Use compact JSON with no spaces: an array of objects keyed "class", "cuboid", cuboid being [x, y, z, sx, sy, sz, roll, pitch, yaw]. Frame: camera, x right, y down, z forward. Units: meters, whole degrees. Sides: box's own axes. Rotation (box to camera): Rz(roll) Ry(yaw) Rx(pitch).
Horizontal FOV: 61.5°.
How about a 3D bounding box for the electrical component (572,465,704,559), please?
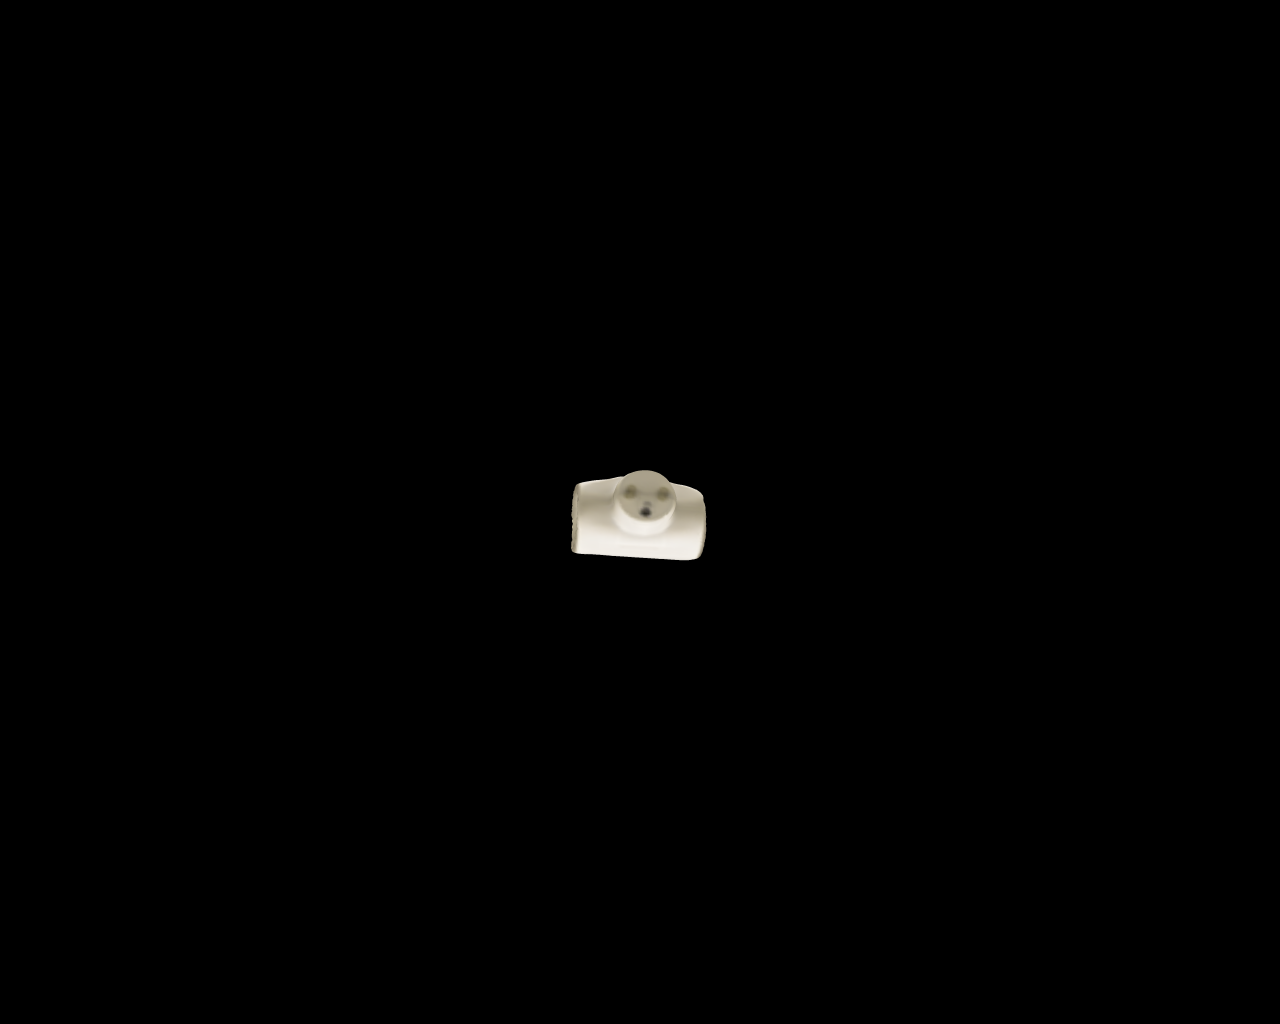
[{"class":"electrical component","cuboid":[0.001,-0.003,0.650,0.077,0.043,0.079,4,-28,-7]}]
